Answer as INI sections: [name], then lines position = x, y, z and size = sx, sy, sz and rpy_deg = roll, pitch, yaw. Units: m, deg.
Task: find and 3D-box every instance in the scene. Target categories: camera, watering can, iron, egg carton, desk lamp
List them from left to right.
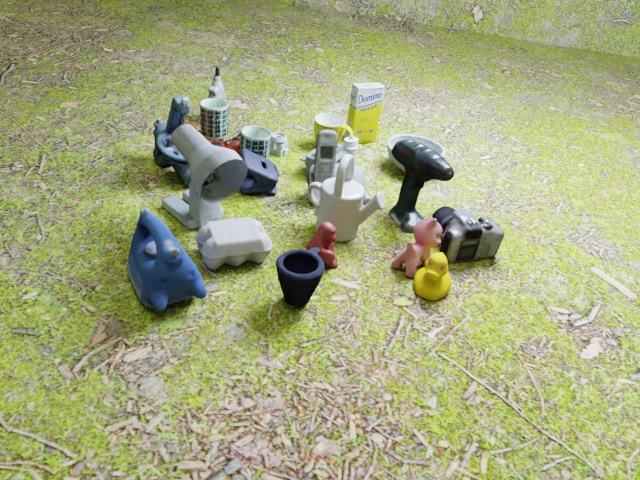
[iron]
position = -0.310, 0.015, 1.090
size = 0.119, 0.141, 0.257
rpy_deg = -16, 41, -30
[desk lamp]
position = -0.259, -0.131, 1.244
size = 0.202, 0.213, 0.118
rpy_deg = 34, 42, 32
[egg carton]
position = -0.179, 0.005, 1.193
size = 0.151, 0.069, 0.107
rpy_deg = -9, 38, -23
[watering can]
position = 0.058, -0.100, 1.284
size = 0.173, 0.194, 0.101
rpy_deg = 6, 35, -4
[camera]
position = 0.330, -0.029, 1.322
size = 0.143, 0.101, 0.136
rpy_deg = -6, 37, -20

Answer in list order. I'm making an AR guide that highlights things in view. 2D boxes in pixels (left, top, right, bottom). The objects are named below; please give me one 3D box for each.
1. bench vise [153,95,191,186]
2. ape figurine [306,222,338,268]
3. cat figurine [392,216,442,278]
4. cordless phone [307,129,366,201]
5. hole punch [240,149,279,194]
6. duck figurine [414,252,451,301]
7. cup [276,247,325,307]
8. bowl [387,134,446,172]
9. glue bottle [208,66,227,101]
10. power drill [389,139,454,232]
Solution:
[bench vise]
position = -0.365, -0.264, 1.407
size = 0.206, 0.220, 0.122
rpy_deg = 27, 39, 25
[ape figurine]
position = 0.011, 0.004, 1.215
size = 0.076, 0.092, 0.078
rpy_deg = 16, 36, 11
[cat figurine]
position = 0.219, 0.003, 1.238
size = 0.067, 0.118, 0.128
rpy_deg = 30, 40, 28
[cordless phone]
position = 0.046, -0.180, 1.403
size = 0.148, 0.185, 0.094
rpy_deg = -5, 37, -17
[hole punch]
position = -0.152, -0.174, 1.436
size = 0.101, 0.091, 0.108
rpy_deg = -1, 36, -13
[duck figurine]
position = 0.239, 0.064, 1.184
size = 0.077, 0.086, 0.105
rpy_deg = 21, 37, 17
[cup]
position = -0.036, 0.073, 1.105
size = 0.091, 0.095, 0.118
rpy_deg = 21, 37, 18
[bowl]
position = 0.266, -0.233, 1.622
size = 0.167, 0.075, 0.167
rpy_deg = 6, 35, -4
[glue bottle]
position = -0.306, -0.431, 1.698
size = 0.037, 0.173, 0.078
rpy_deg = 20, 36, 16
[power drill]
position = 0.230, -0.129, 1.349
size = 0.076, 0.208, 0.229
rpy_deg = -7, 37, -20
